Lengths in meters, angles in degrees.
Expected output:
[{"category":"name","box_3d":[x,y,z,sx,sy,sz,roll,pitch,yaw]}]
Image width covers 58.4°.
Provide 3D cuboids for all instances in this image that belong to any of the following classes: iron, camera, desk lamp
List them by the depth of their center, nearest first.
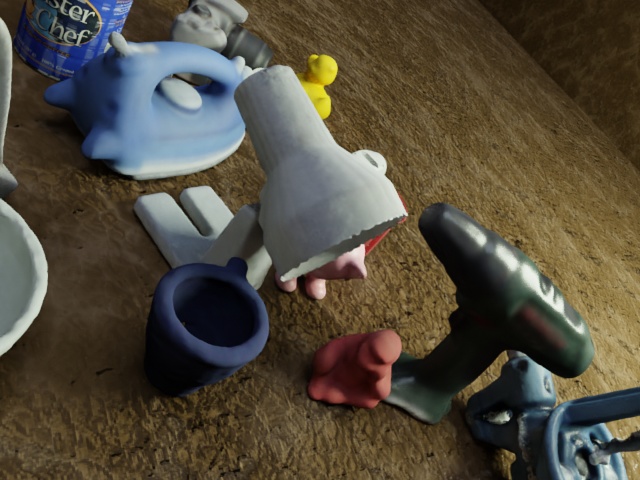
[{"category":"desk lamp","box_3d":[-0.050,-0.032,0.518,0.203,0.213,0.118,50,36,16]},{"category":"iron","box_3d":[-0.150,-0.160,0.632,0.118,0.141,0.259,51,36,16]},{"category":"camera","box_3d":[-0.136,-0.283,0.821,0.137,0.100,0.143,29,36,-15]}]

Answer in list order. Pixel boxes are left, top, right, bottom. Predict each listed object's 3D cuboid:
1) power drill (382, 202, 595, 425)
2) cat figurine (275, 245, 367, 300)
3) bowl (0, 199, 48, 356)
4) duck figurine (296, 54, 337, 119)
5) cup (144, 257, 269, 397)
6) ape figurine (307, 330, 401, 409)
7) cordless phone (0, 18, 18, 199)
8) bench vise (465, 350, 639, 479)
[{"category":"power drill","box_3d":[0.139,0.088,0.562,0.230,0.208,0.075,29,35,-15]},{"category":"cat figurine","box_3d":[0.006,0.002,0.615,0.067,0.117,0.127,19,39,-26]},{"category":"bowl","box_3d":[-0.269,0.033,0.361,0.168,0.074,0.167,25,37,-20]},{"category":"duck figurine","box_3d":[-0.003,-0.255,0.927,0.078,0.086,0.104,7,45,-38]},{"category":"cup","box_3d":[-0.097,0.072,0.460,0.092,0.095,0.118,32,35,-11]},{"category":"ape figurine","box_3d":[0.041,0.116,0.541,0.078,0.092,0.076,45,35,8]},{"category":"cordless phone","box_3d":[-0.285,-0.120,0.422,0.147,0.185,0.094,40,34,2]},{"category":"bench vise","box_3d":[0.246,0.176,0.552,0.122,0.219,0.207,-4,53,-45]}]
